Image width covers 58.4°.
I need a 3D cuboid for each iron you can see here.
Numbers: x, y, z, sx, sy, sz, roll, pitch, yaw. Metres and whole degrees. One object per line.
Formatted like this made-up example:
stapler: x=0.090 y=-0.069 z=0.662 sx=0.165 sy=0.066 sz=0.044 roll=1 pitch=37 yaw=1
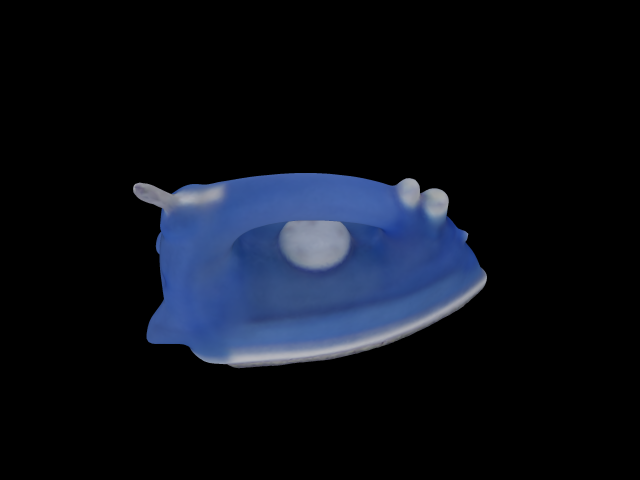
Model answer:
iron: x=0.004 y=0.001 z=0.400 sx=0.258 sy=0.141 sz=0.118 roll=-5 pitch=53 yaw=-4
